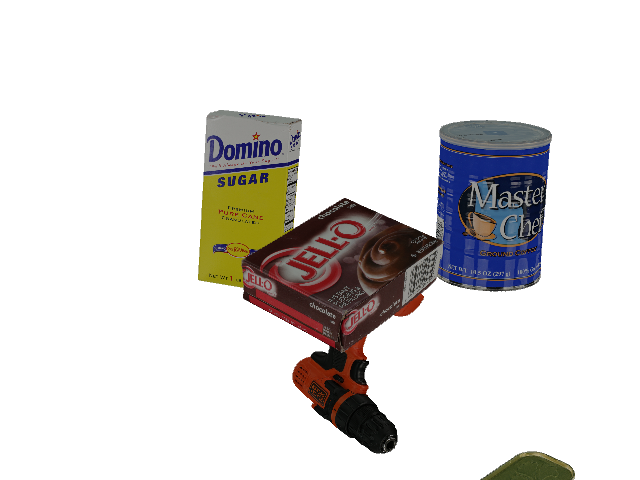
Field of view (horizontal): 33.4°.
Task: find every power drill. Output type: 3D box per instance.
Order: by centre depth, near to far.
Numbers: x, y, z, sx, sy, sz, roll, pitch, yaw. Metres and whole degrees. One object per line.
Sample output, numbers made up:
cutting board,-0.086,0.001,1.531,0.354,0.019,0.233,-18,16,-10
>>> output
power drill,0.051,0.133,1.247,0.057,0.188,0.185,13,14,-41

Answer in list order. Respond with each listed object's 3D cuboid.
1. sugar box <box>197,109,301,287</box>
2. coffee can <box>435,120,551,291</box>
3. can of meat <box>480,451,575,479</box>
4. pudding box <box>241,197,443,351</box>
sugar box,-0.073,-0.041,1.094,0.093,0.176,0.048,8,16,16
coffee can,0.160,-0.035,1.005,0.103,0.140,0.103,1,17,0
can of meat,0.166,0.238,0.888,0.101,0.084,0.058,-23,27,-37
pudding box,0.015,0.020,0.729,0.090,0.039,0.113,26,39,32
